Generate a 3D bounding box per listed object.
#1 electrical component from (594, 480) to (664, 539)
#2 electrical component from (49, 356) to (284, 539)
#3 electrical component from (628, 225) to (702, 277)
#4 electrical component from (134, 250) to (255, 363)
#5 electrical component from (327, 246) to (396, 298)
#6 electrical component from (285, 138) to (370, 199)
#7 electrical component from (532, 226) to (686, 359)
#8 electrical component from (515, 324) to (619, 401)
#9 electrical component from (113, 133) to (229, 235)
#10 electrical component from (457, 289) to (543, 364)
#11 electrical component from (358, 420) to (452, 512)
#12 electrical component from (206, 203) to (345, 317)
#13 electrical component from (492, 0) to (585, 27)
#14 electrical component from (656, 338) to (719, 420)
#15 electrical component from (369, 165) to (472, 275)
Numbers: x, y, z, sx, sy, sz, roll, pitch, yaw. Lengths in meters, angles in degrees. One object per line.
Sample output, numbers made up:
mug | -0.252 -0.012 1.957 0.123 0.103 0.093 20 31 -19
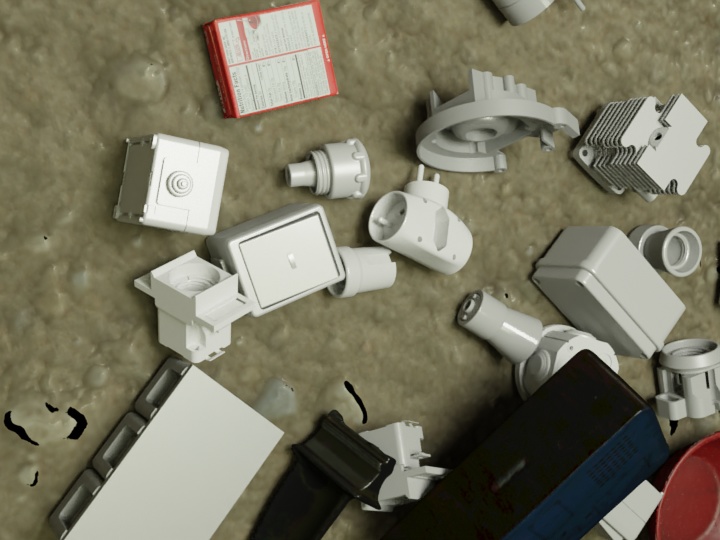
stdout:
electrical component | 0.215 0.198 0.952 0.096 0.062 0.061 42 76 -22
electrical component | -0.141 0.149 0.779 0.089 0.062 0.150 40 77 -22
electrical component | 0.271 -0.018 0.965 0.045 0.055 0.045 -2 95 -25
electrical component | -0.119 0.028 0.774 0.042 0.081 0.063 -31 137 -42
electrical component | 0.000 0.000 0.847 0.046 0.040 0.040 -7 97 -30
electrical component | -0.026 -0.075 0.827 0.062 0.048 0.048 -8 97 -17
electrical component | 0.213 0.020 0.928 0.113 0.078 0.057 45 72 -21
electrical component | 0.179 0.089 0.932 0.080 0.051 0.080 -2 95 -25
electrical component | -0.127 -0.058 0.750 0.061 0.096 0.061 10 90 -26
electrical component | 0.115 0.045 0.905 0.065 0.044 0.044 32 81 -19
electrical component | 0.027 0.155 0.854 0.042 0.081 0.063 20 56 -53
electrical component | -0.067 -0.006 0.802 0.096 0.061 0.061 -23 104 -22
electrical component | 0.173 -0.252 0.901 0.138 0.052 0.073 -49 112 -14
electrical component | 0.308 0.098 0.991 0.078 0.058 0.057 -16 103 -24
electrical component | 0.051 -0.045 0.862 0.077 0.043 0.079 25 64 -38
